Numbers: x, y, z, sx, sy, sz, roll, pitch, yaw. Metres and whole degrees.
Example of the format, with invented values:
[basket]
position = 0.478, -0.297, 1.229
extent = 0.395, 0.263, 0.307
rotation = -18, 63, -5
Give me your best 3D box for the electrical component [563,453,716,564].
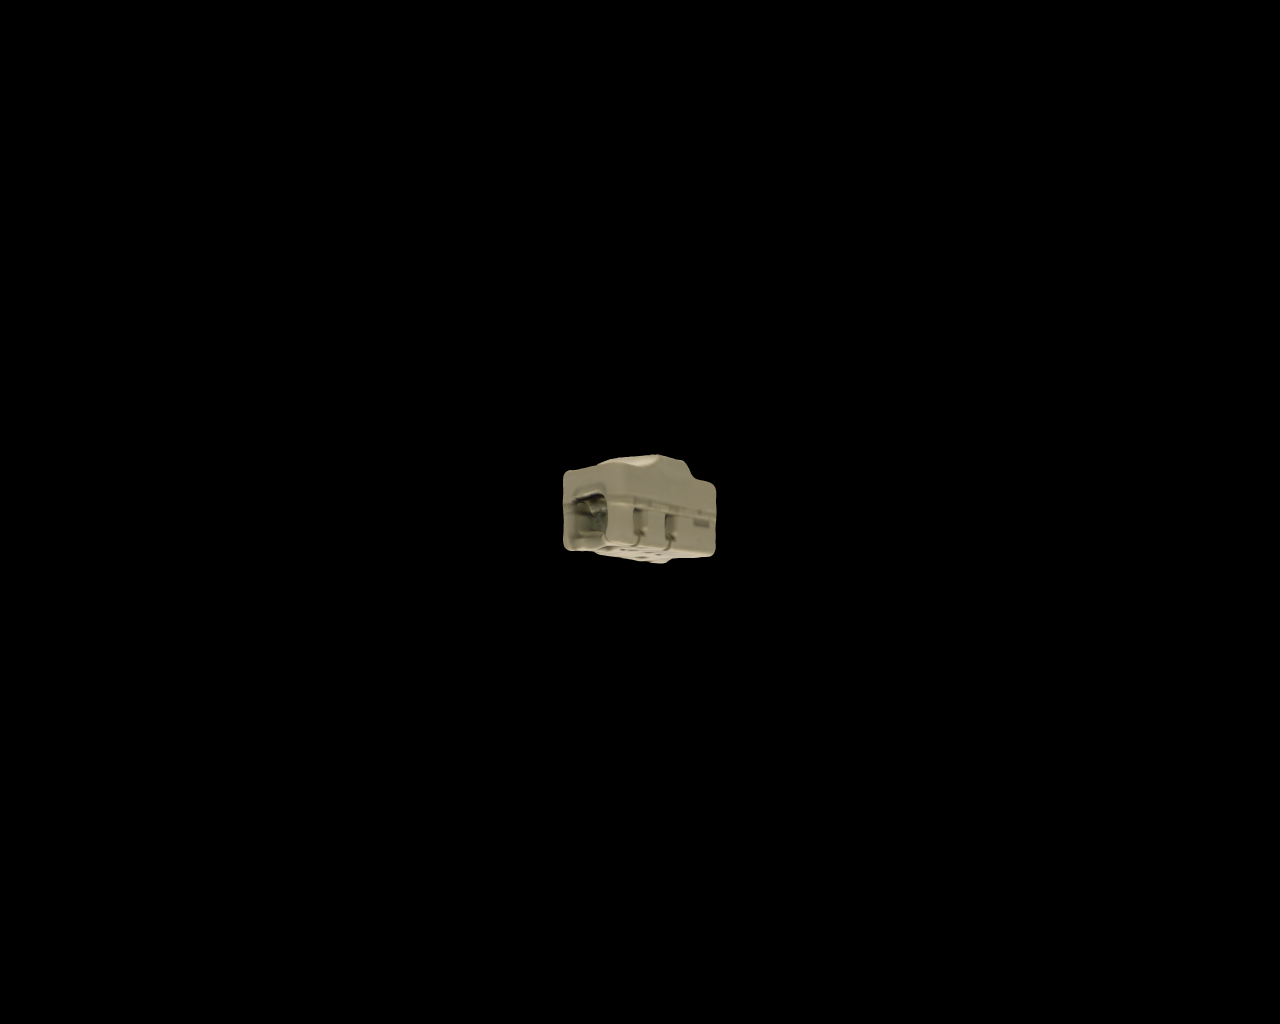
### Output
[electrical component]
position = 0.001, -0.003, 0.650
extent = 0.050, 0.055, 0.089
rotation = -10, -15, 42
